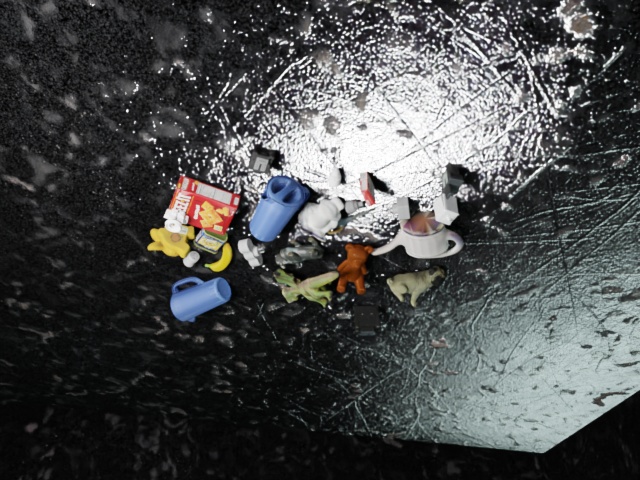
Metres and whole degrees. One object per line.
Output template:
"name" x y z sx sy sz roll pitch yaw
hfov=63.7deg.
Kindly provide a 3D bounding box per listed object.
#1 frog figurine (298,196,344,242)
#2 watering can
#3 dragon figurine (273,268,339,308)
"frog figurine" 0.005 -0.090 1.793 0.137 0.159 0.123 31 4 -7
"watering can" 0.336 -0.004 1.859 0.347 0.106 0.219 -2 -39 18
"dragon figurine" -0.070 0.172 2.050 0.242 0.125 0.402 14 -29 -4
